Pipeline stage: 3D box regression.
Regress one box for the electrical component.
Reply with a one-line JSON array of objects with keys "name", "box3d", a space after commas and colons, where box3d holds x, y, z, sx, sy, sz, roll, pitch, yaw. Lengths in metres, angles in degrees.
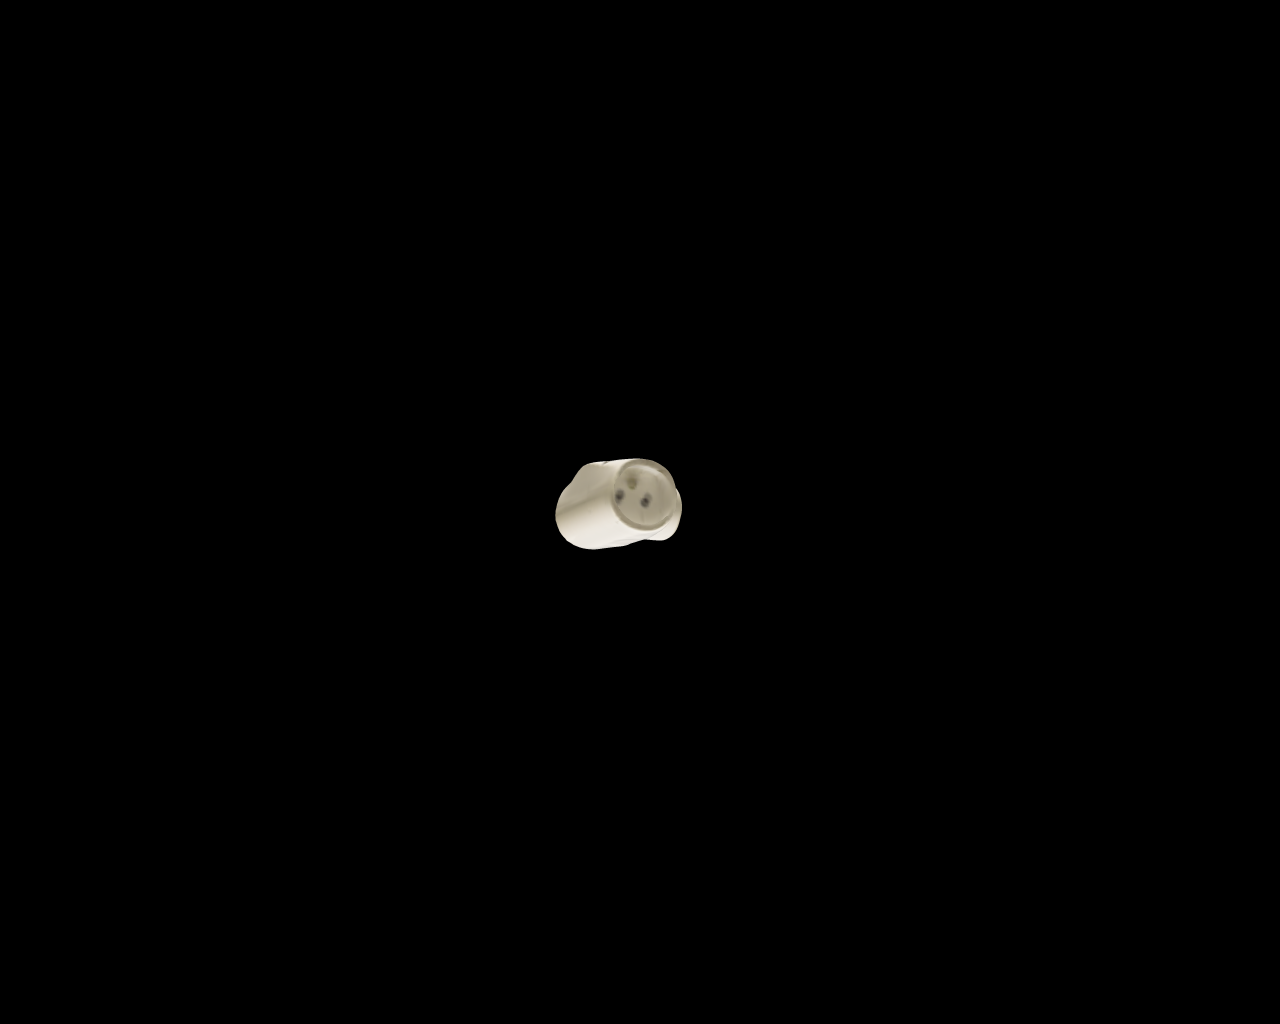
[{"name": "electrical component", "box3d": [0.001, -0.003, 0.650, 0.079, 0.043, 0.077, 6, -13, -27]}]
